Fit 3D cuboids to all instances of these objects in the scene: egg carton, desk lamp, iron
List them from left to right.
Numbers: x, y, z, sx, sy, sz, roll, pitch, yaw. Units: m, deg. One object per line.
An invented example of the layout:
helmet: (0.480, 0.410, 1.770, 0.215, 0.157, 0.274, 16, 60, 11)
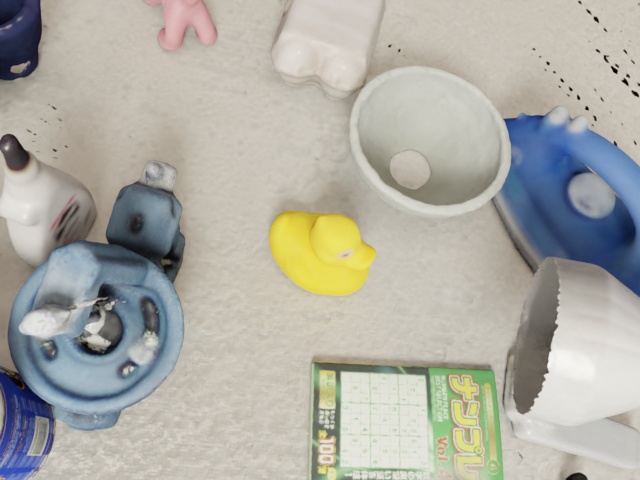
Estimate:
egg carton: (0.010, -0.228, 0.620, 0.107, 0.069, 0.150, 16, 67, -5)
iron: (0.262, -0.048, 0.567, 0.119, 0.141, 0.258, -31, 79, -20)
desk lamp: (0.231, 0.107, 0.464, 0.203, 0.213, 0.118, 17, 67, -5)

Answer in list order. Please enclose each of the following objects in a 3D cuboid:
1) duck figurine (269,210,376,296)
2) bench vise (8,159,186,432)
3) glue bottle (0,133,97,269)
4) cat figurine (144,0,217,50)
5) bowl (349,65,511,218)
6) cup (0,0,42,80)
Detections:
duck figurine: (0.005, 0.002, 0.524, 0.104, 0.086, 0.077, 31, 67, 1)
bench vise: (-0.160, 0.023, 0.409, 0.121, 0.219, 0.207, -1, 70, -12)
glue bottle: (-0.216, -0.032, 0.443, 0.037, 0.173, 0.078, 21, 67, -3)
cat figurine: (-0.151, -0.278, 0.579, 0.067, 0.117, 0.127, -23, 76, -18)
bowl: (0.103, -0.089, 0.585, 0.167, 0.074, 0.167, 4, 69, -10)
cup: (-0.297, -0.180, 0.524, 0.092, 0.095, 0.118, 3, 69, -11)
